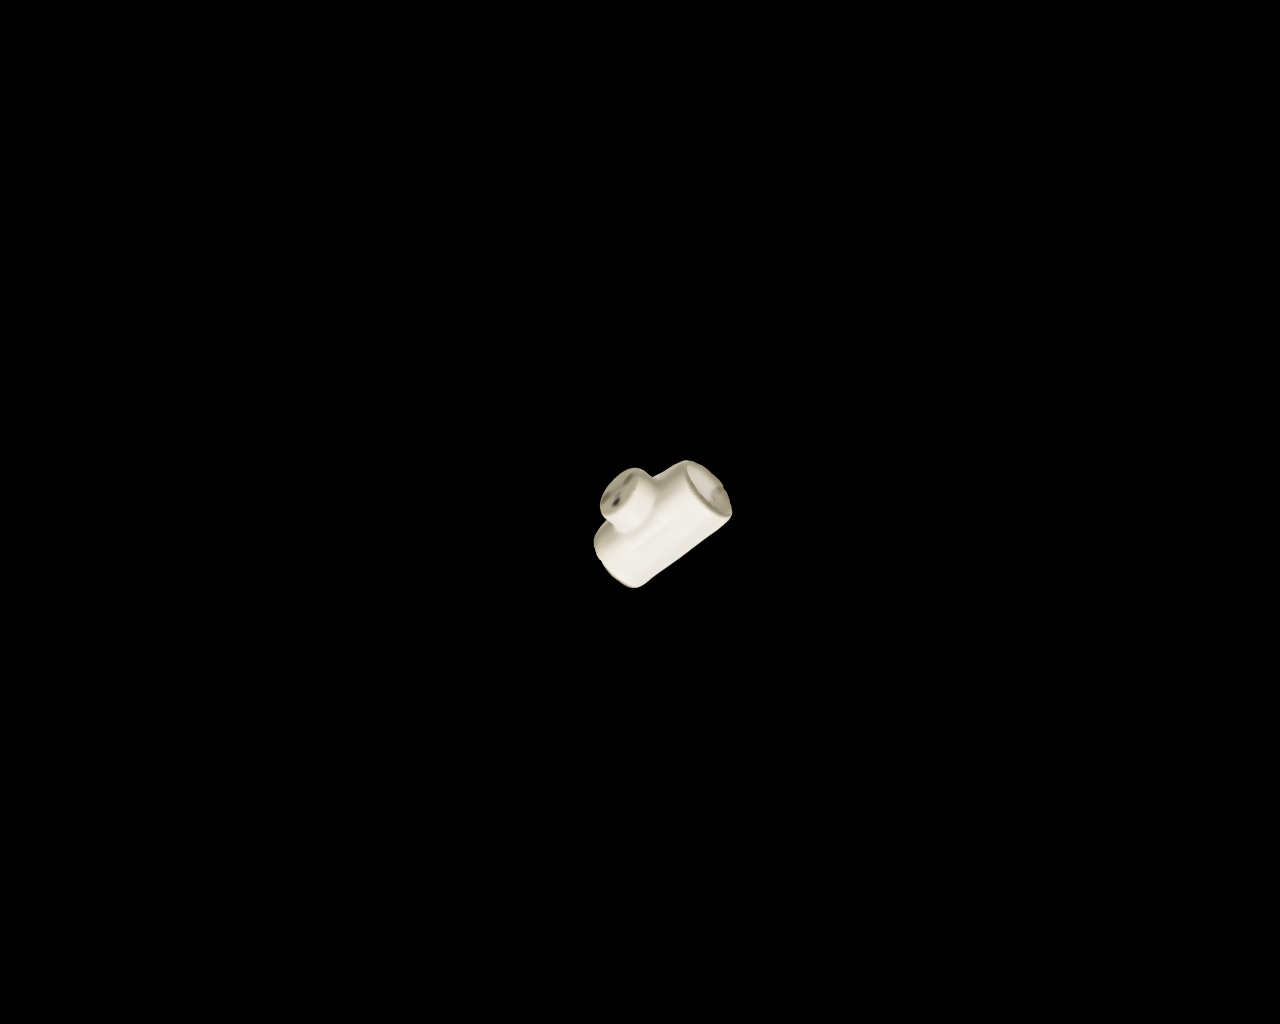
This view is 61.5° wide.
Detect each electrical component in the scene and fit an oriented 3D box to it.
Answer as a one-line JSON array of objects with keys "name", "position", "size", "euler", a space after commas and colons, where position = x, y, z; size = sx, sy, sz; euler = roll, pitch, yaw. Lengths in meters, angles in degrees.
[{"name": "electrical component", "position": [0.001, -0.003, 0.650], "size": [0.079, 0.043, 0.077], "euler": [39, -62, -25]}]
